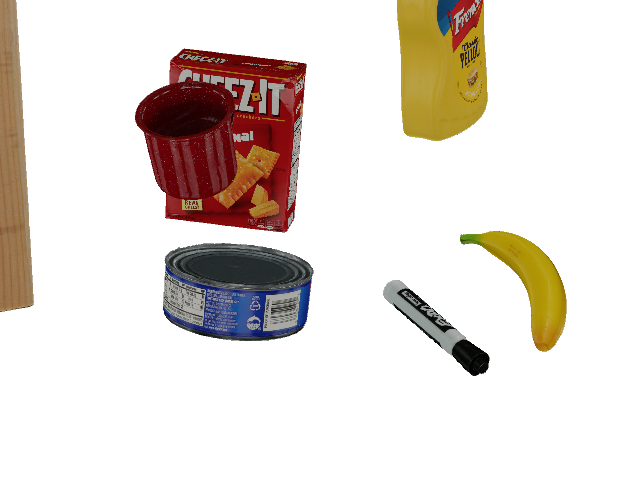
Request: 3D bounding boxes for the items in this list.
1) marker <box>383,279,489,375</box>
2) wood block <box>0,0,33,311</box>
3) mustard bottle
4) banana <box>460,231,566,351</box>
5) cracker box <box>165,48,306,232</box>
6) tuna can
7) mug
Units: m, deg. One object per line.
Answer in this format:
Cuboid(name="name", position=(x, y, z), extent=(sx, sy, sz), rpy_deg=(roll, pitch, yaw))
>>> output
Cuboid(name="marker", position=(0.085, 0.064, 0.791), extent=(0.020, 0.020, 0.121), rpy_deg=(0, 25, -31))
Cuboid(name="wood block", position=(-0.221, -0.065, 0.600), extent=(0.090, 0.206, 0.090), rpy_deg=(-9, 27, -28))
Cuboid(name="mustard bottle", position=(0.096, -0.183, 0.843), extent=(0.058, 0.191, 0.096), rpy_deg=(15, 37, 32))
Cuboid(name="banana", position=(0.218, 0.043, 1.128), extent=(0.069, 0.037, 0.198), rpy_deg=(-29, 38, 0))
Cuboid(name="cracker box", position=(-0.110, -0.125, 1.363), extent=(0.164, 0.214, 0.072), rpy_deg=(8, 24, 6))
Cuboid(name="tuna can", position=(-0.048, 0.029, 0.618), extent=(0.086, 0.034, 0.086), rpy_deg=(6, 14, -2))
Cuboid(name="mug", position=(-0.118, -0.100, 1.028), extent=(0.093, 0.081, 0.117), rpy_deg=(16, 47, 22))
